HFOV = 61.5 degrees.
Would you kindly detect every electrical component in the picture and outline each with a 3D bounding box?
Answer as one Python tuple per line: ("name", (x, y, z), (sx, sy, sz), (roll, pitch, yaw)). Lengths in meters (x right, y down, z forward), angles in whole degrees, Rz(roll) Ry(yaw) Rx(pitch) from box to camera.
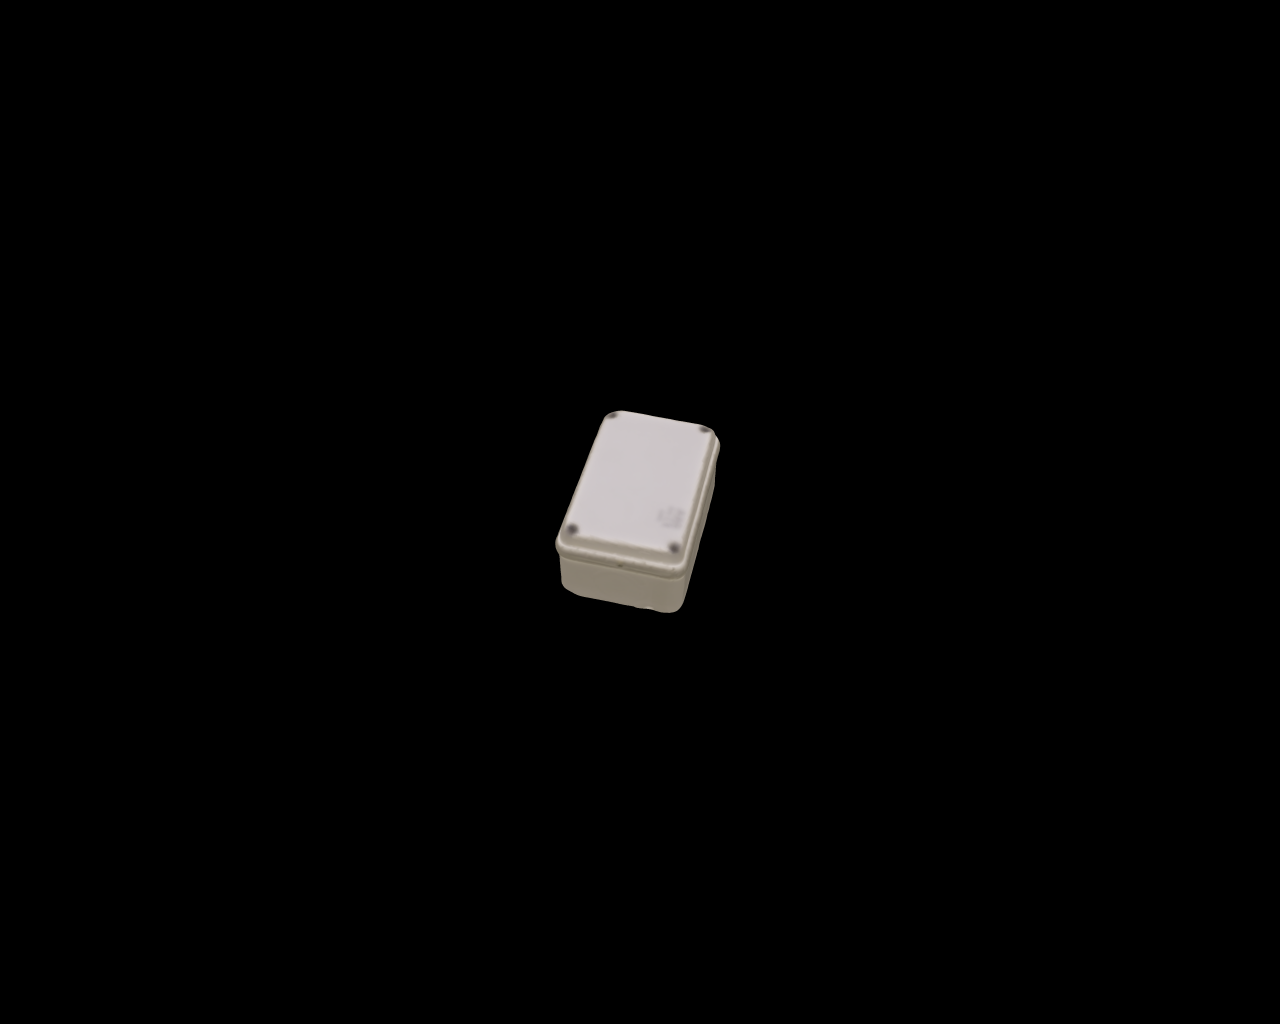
("electrical component", (0.001, -0.003, 0.650), (0.078, 0.113, 0.057), (11, -39, 9))
